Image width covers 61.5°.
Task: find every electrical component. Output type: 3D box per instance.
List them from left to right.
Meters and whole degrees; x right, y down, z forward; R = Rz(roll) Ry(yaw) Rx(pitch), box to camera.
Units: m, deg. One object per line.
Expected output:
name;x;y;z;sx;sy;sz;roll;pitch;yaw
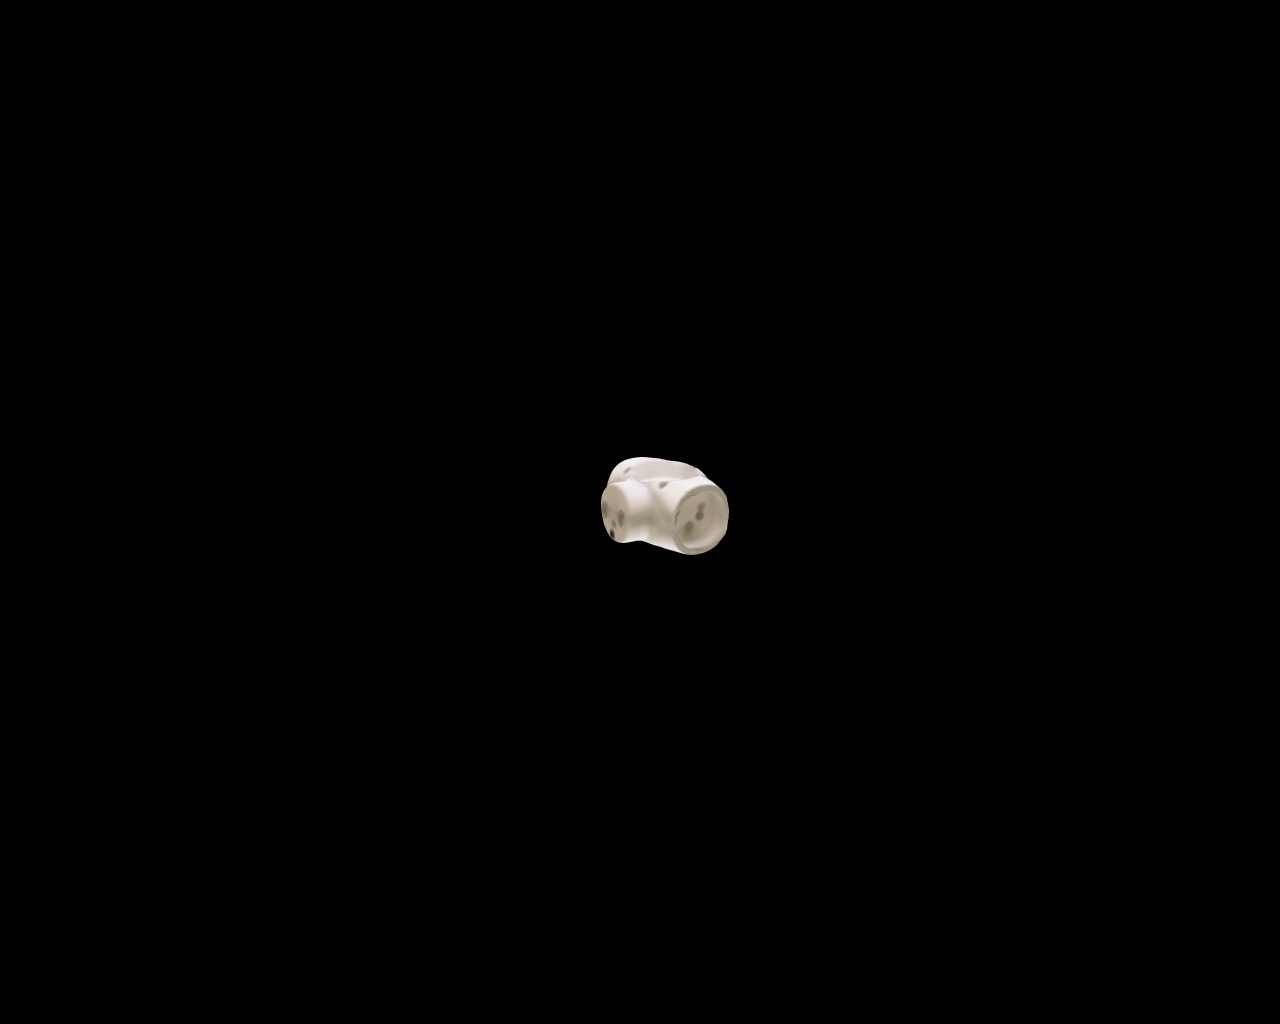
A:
electrical component;0.001;-0.003;0.650;0.079;0.044;0.077;-11;21;-30
